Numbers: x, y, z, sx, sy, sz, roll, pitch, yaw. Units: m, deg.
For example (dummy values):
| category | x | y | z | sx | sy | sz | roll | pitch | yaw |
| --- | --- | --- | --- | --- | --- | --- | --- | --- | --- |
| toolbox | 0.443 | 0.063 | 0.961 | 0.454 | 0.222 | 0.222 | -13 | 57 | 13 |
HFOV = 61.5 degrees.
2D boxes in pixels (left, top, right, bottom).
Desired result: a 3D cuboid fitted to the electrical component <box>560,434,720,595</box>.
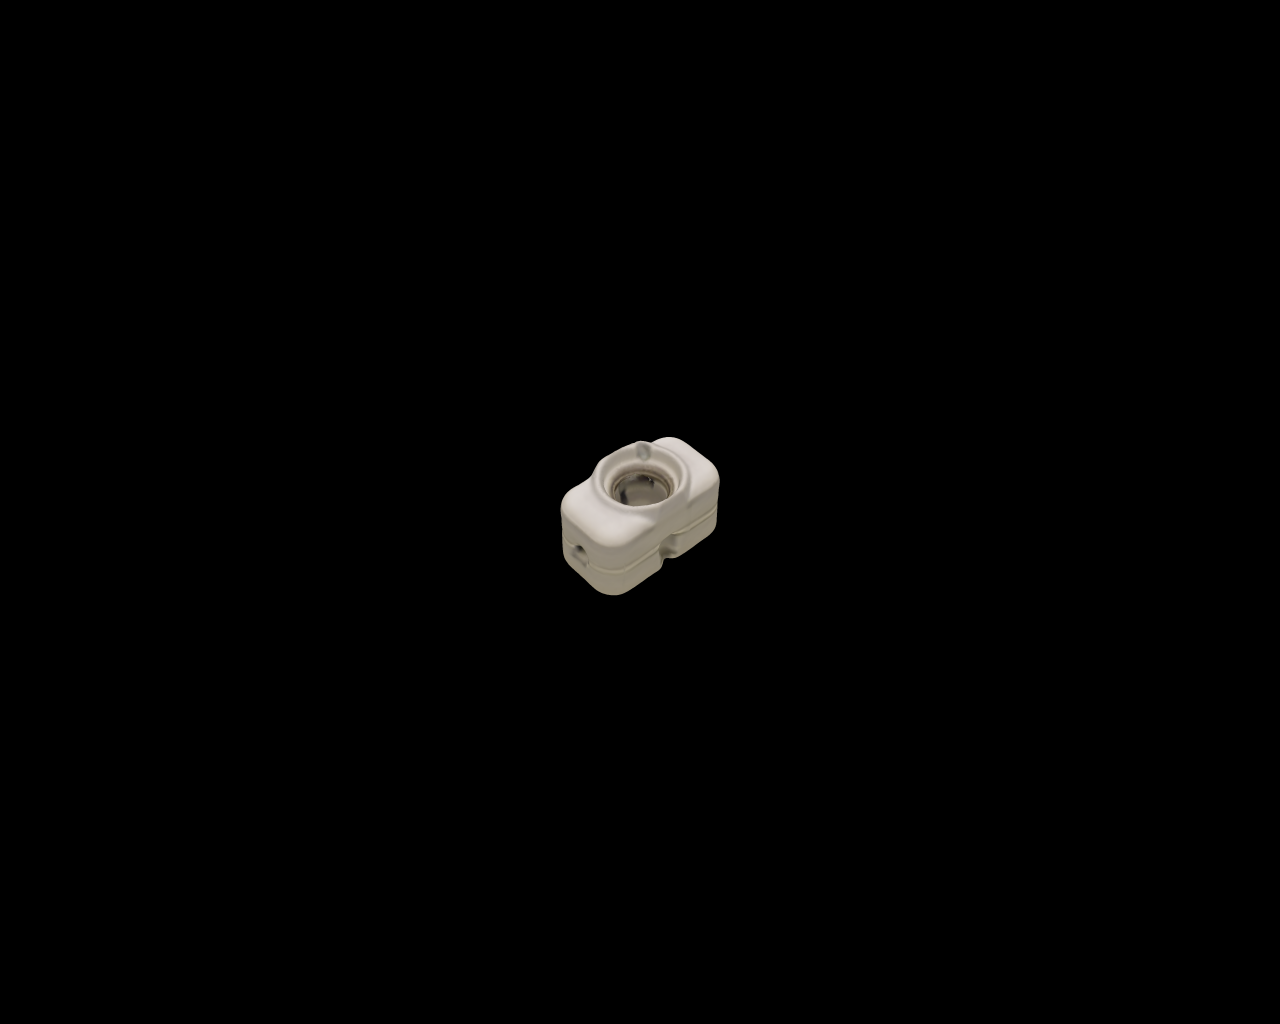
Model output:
| category | x | y | z | sx | sy | sz | roll | pitch | yaw |
| --- | --- | --- | --- | --- | --- | --- | --- | --- | --- |
| electrical component | 0.001 | -0.003 | 0.650 | 0.095 | 0.059 | 0.054 | -32 | 54 | -27 |
